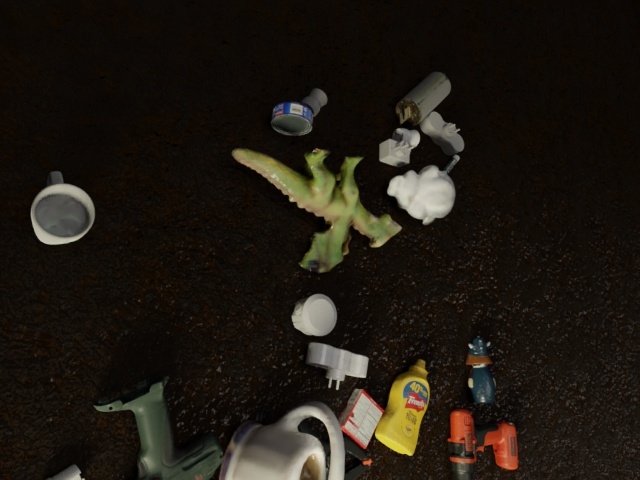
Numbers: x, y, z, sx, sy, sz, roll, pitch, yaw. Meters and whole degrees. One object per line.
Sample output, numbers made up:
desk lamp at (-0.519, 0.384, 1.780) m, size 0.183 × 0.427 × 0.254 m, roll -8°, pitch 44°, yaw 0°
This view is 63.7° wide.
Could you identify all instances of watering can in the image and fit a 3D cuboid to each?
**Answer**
watering can at (-0.073, 0.423, 0.797) m, size 0.102 × 0.223 × 0.354 m, roll 39°, pitch 58°, yaw -42°

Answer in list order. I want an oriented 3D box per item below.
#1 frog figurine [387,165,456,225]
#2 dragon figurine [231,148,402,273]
frog figurine at (0.244, -0.119, 1.227) m, size 0.157 × 0.123 × 0.138 m, roll 32°, pitch 81°, yaw -37°
dragon figurine at (0.003, -0.053, 1.056) m, size 0.411 × 0.121 × 0.244 m, roll 1°, pitch 85°, yaw -33°
